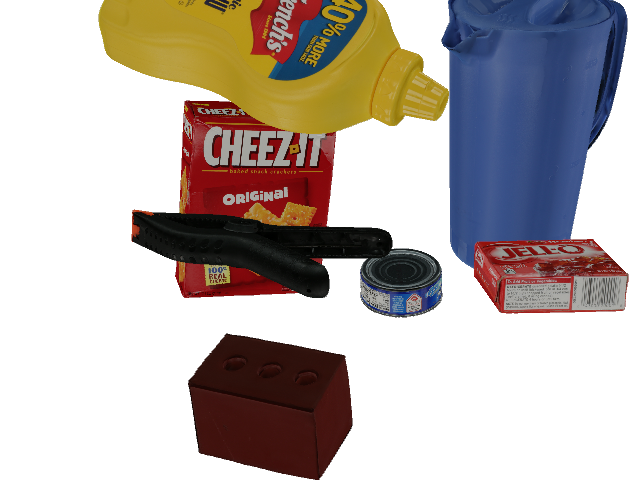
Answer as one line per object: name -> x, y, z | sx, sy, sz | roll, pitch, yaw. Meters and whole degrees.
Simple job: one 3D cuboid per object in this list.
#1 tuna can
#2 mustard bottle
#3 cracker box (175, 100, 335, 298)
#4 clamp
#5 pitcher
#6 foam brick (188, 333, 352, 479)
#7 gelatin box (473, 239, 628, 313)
tuna can -> 0.084, 0.043, 1.109 | 0.086, 0.034, 0.086 | -3, 30, 1
mustard bottle -> -0.019, -0.109, 0.590 | 0.192, 0.096, 0.058 | 25, -30, 15
cracker box -> -0.074, -0.044, 1.202 | 0.164, 0.214, 0.072 | -1, 23, -17
clamp -> -0.059, 0.005, 0.841 | 0.210, 0.036, 0.164 | 7, 12, 13
pitcher -> 0.181, -0.097, 0.927 | 0.149, 0.243, 0.145 | 6, 32, 11
foam brick -> -0.027, 0.093, 0.605 | 0.078, 0.051, 0.053 | 8, 30, 20
gelatin box -> 0.156, 0.023, 0.735 | 0.089, 0.030, 0.073 | -1, 18, -4
